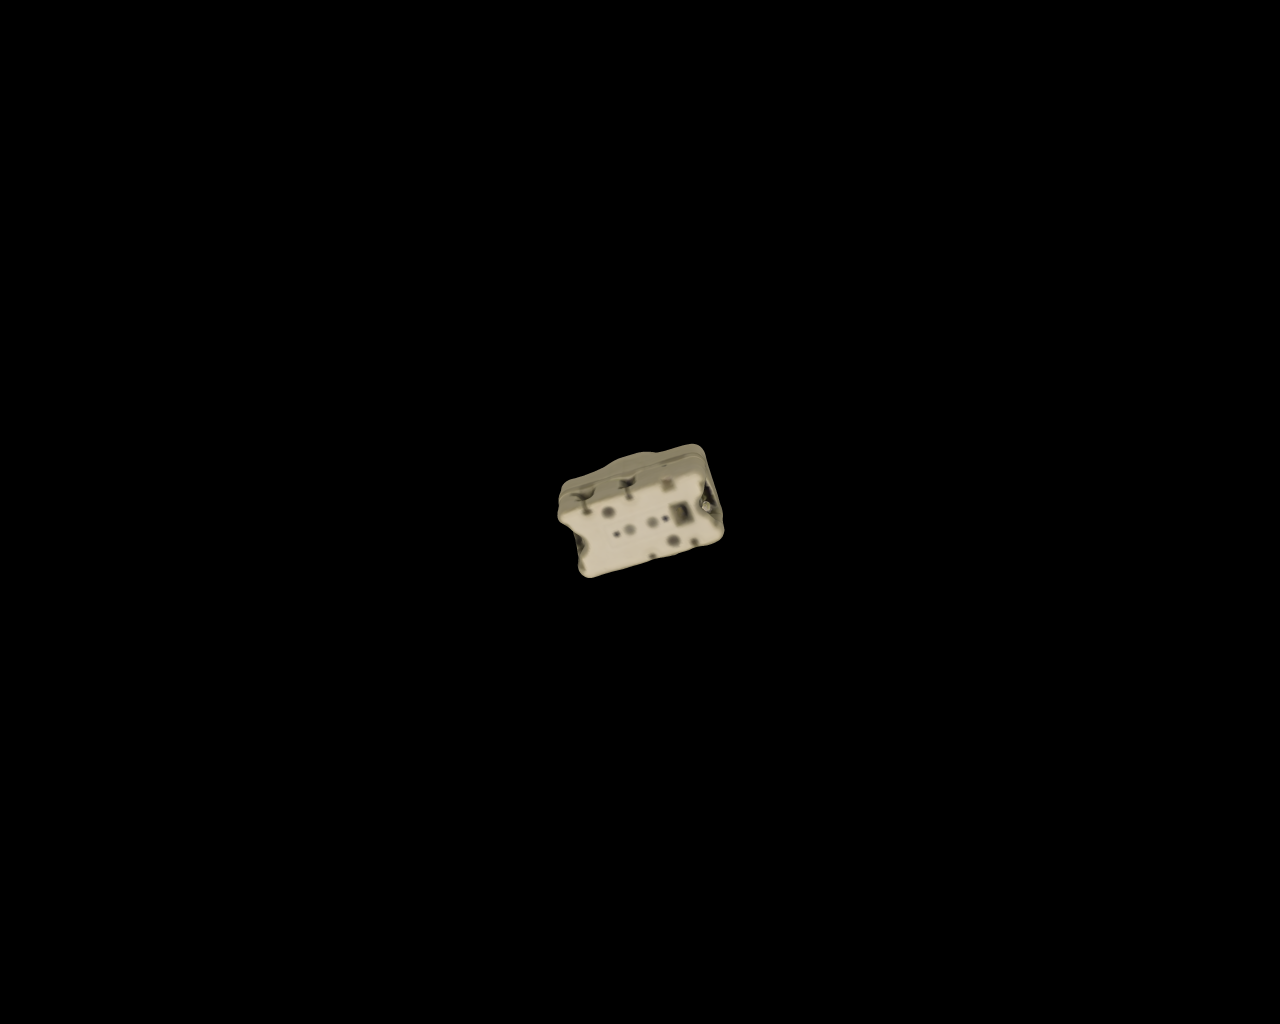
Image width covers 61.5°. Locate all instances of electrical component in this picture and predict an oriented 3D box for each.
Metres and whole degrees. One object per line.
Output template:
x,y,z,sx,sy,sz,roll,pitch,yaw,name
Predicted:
0.001,-0.003,0.650,0.089,0.050,0.056,-17,22,7,electrical component
